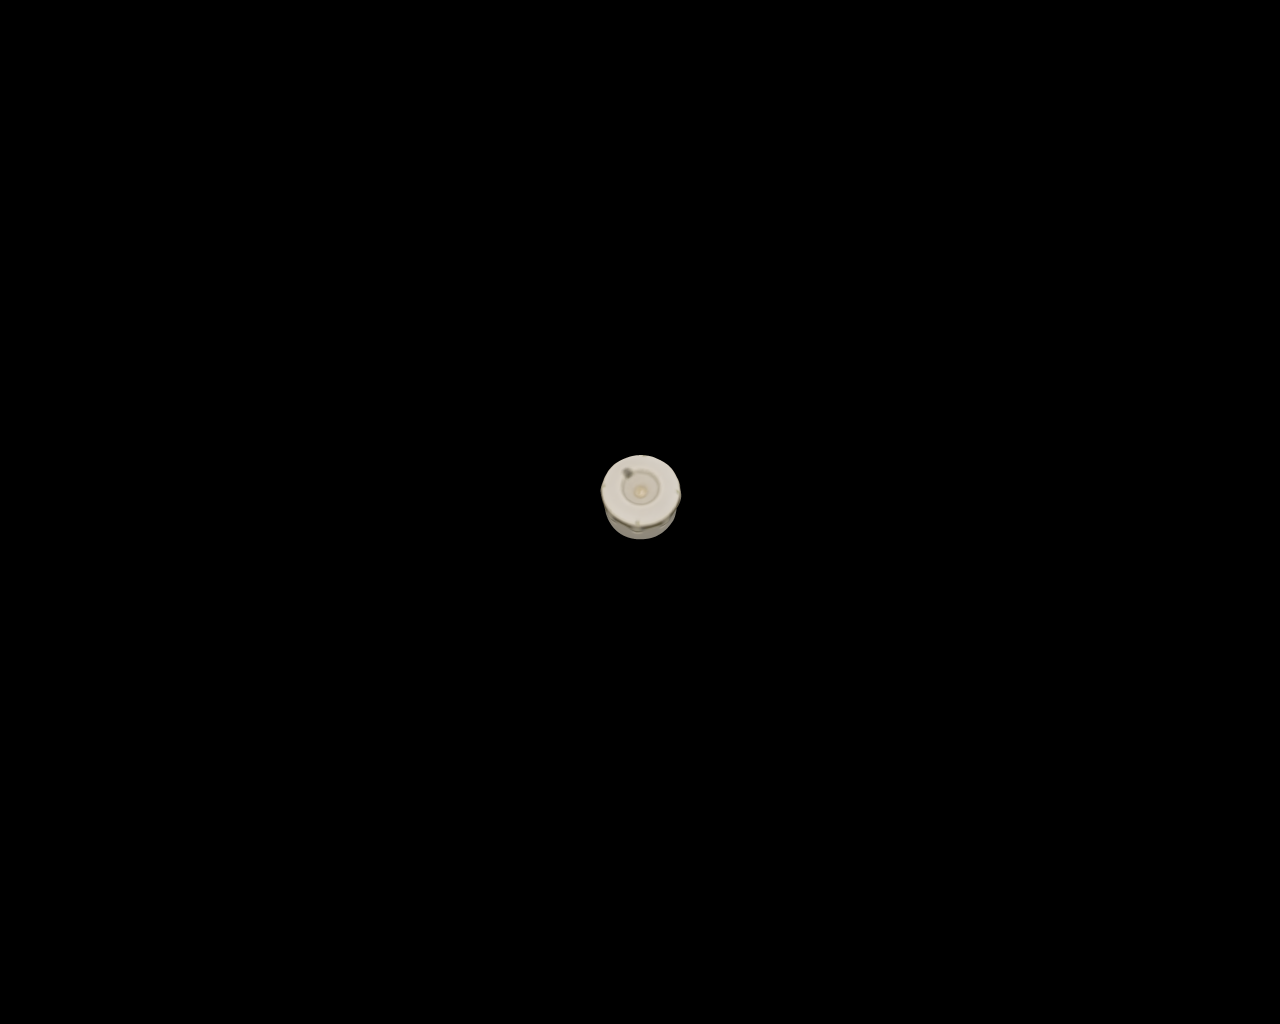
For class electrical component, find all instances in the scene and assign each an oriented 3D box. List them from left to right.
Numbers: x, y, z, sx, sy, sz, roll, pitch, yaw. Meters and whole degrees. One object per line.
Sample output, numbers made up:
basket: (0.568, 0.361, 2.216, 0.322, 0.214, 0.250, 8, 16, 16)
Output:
electrical component: (0.001, -0.003, 0.650, 0.048, 0.048, 0.062, 0, -23, 0)
